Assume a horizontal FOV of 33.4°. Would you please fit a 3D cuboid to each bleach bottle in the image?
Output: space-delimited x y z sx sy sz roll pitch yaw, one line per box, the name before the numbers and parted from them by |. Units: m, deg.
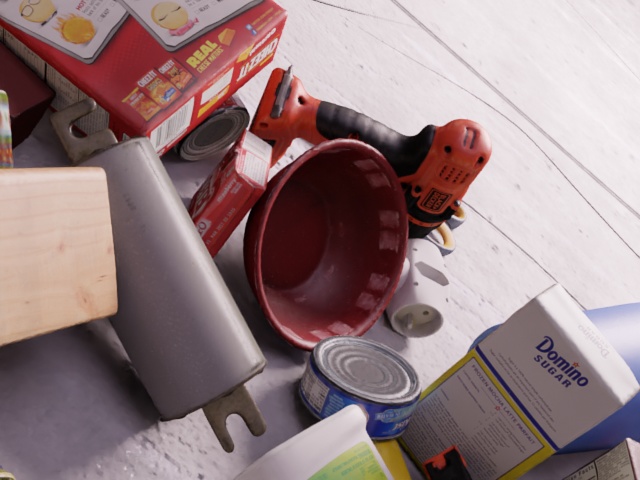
bleach bottle | 0.048 0.234 0.666 0.102 0.068 0.251 -22 73 -43

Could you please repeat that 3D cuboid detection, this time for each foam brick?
foam brick | -0.232 -0.102 0.732 0.078 0.053 0.051 44 36 -1

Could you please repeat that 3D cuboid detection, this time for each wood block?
wood block | -0.197 0.010 0.548 0.205 0.091 0.090 -13 100 -70

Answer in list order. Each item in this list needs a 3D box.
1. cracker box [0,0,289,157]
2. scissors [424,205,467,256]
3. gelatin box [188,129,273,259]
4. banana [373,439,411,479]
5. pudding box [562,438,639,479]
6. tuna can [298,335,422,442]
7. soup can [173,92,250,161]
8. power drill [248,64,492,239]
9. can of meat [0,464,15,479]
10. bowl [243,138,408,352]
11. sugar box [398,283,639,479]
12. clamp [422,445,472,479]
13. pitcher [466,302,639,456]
cracker box | -0.158 -0.170 0.790 0.214 0.072 0.164 38 59 8
scissors | 0.058 -0.046 0.991 0.201 0.016 0.096 23 41 -26
gelatin box | -0.069 -0.034 0.789 0.030 0.073 0.089 34 22 -14
banana | 0.071 0.205 0.738 0.069 0.037 0.198 1 54 -43
pudding box | 0.229 0.224 0.828 0.039 0.090 0.113 26 40 -22
tuna can | 0.030 0.105 0.771 0.086 0.034 0.086 16 24 -7
soup can | -0.109 -0.123 0.860 0.068 0.069 0.102 -13 65 -49
power drill | 0.030 -0.064 0.886 0.187 0.185 0.057 17 62 -7
can of meat | -0.219 0.106 0.538 0.101 0.058 0.084 -7 58 -48
bowl | -0.005 0.001 0.809 0.161 0.055 0.162 -13 108 -43
sugar box | 0.134 0.118 0.766 0.093 0.176 0.048 53 37 12
clamp | 0.128 0.234 0.706 0.210 0.036 0.164 61 4 20
pitcher | 0.230 0.115 0.920 0.242 0.149 0.145 1 70 -40
